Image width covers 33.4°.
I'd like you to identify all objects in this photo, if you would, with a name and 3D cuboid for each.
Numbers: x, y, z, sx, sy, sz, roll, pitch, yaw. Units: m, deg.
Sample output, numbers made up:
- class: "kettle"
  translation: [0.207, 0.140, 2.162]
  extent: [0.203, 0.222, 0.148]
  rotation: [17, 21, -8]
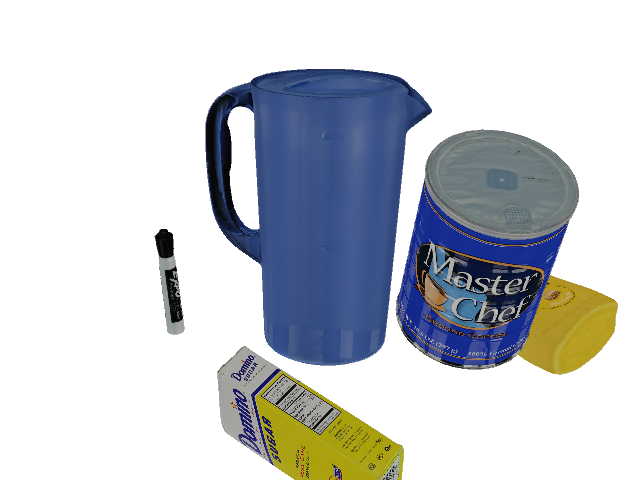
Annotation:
- class: "mustard bottle"
  translation: [0.163, 0.050, 0.966]
  extent: [0.096, 0.058, 0.192]
  rotation: [-29, 39, -35]
- class: "coffee can"
  translation: [0.114, 0.008, 0.754]
  extent: [0.102, 0.103, 0.140]
  rotation: [4, -45, -4]
- class: "pitcher"
  translation: [-0.004, -0.023, 0.913]
  extent: [0.144, 0.243, 0.149]
  rotation: [-12, 23, -36]
- class: "sugar box"
  translation: [-0.011, 0.174, 0.935]
  extent: [0.176, 0.093, 0.048]
  rotation: [26, 50, 24]
- class: "marker"
  translation: [-0.159, 0.043, 1.123]
  extent: [0.020, 0.121, 0.020]
  rotation: [-2, 27, 1]
